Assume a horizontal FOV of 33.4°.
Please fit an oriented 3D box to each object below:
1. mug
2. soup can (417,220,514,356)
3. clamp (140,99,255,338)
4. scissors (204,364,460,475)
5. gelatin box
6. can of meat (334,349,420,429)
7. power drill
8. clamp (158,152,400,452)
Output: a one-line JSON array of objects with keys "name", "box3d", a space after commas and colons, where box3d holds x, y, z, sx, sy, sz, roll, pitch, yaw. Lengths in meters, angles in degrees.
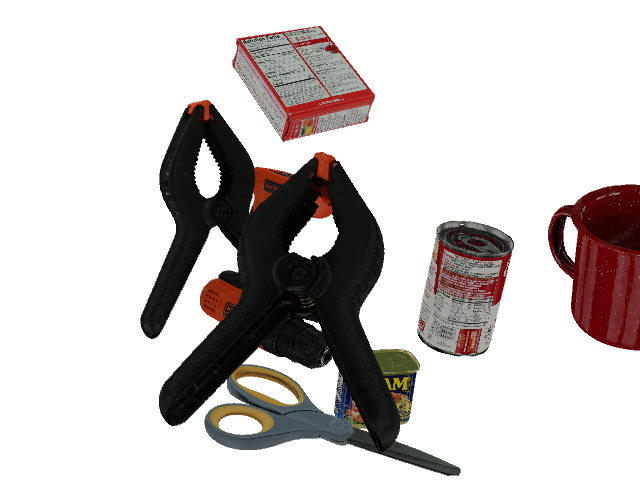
[{"name": "mug", "box3d": [0.204, 0.015, 0.723, 0.117, 0.081, 0.093, 26, 41, 38]}, {"name": "soup can", "box3d": [0.126, 0.043, 0.937, 0.068, 0.102, 0.068, 7, 24, -3]}, {"name": "clamp", "box3d": [-0.090, -0.021, 0.974, 0.164, 0.210, 0.036, -2, 2, -36]}, {"name": "scissors", "box3d": [-0.003, 0.151, 0.809, 0.202, 0.016, 0.096, 26, 40, 31]}, {"name": "gelatin box", "box3d": [-0.014, -0.118, 0.790, 0.073, 0.089, 0.030, -16, -36, -27]}, {"name": "can of meat", "box3d": [0.070, 0.190, 1.360, 0.102, 0.084, 0.057, -1, 24, -16]}, {"name": "power drill", "box3d": [-0.040, 0.027, 1.141, 0.185, 0.188, 0.057, 24, 10, 35]}, {"name": "clamp", "box3d": [-0.001, 0.032, 0.558, 0.120, 0.171, 0.039, 16, -27, 10]}]
